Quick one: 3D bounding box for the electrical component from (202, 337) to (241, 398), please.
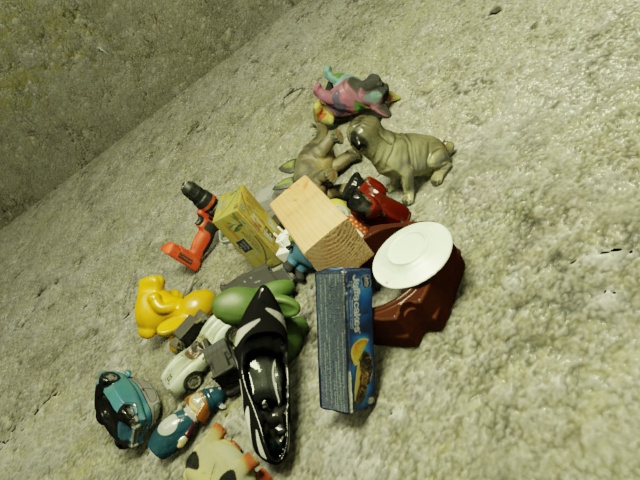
[{"bbox_3d":[-0.173,0.216,0.966,0.048,0.074,0.119,-30,36,-4],"label":"electrical component"}]

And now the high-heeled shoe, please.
[{"bbox_3d":[-0.080,0.200,0.804,0.086,0.248,0.145,-4,7,-12],"label":"high-heeled shoe"}]

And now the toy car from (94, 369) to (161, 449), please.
[{"bbox_3d":[-0.357,0.311,1.018,0.103,0.109,0.162,-9,28,-44],"label":"toy car"}]

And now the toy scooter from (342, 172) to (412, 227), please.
[{"bbox_3d":[0.112,-0.063,1.016,0.075,0.135,0.184,-62,9,16],"label":"toy scooter"}]

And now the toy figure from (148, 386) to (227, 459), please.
[{"bbox_3d":[-0.228,0.312,0.939,0.154,0.057,0.064,-44,71,-11],"label":"toy figure"}]

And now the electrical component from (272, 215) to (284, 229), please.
[{"bbox_3d":[-0.103,-0.031,1.262,0.094,0.021,0.063,-4,47,42],"label":"electrical component"}]

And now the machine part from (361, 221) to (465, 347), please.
[{"bbox_3d":[0.116,0.065,0.869,0.201,0.087,0.201,-4,48,42],"label":"machine part"}]

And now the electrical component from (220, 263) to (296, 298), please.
[{"bbox_3d":[-0.117,0.104,1.047,0.134,0.058,0.115,-24,32,-15],"label":"electrical component"}]

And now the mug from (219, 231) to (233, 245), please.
[{"bbox_3d":[-0.199,-0.025,1.298,0.110,0.080,0.107,-26,44,11],"label":"mug"}]

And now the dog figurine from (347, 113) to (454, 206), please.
[{"bbox_3d":[0.159,-0.188,1.038,0.172,0.190,0.121,-44,33,-10],"label":"dog figurine"}]

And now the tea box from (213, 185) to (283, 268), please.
[{"bbox_3d":[-0.148,-0.023,1.159,0.068,0.169,0.098,-26,33,20],"label":"tea box"}]

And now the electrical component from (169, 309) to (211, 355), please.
[{"bbox_3d":[-0.263,0.193,1.101,0.045,0.078,0.102,30,65,35],"label":"electrical component"}]

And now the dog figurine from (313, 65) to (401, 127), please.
[{"bbox_3d":[0.094,-0.359,1.404,0.219,0.191,0.108,21,57,16],"label":"dog figurine"}]

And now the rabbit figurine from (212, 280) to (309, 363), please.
[{"bbox_3d":[-0.102,0.140,0.913,0.159,0.170,0.121,-35,34,7],"label":"rabbit figurine"}]

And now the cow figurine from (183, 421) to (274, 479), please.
[{"bbox_3d":[-0.133,0.360,0.757,0.127,0.085,0.195,-44,35,-19],"label":"cow figurine"}]

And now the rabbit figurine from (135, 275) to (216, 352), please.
[{"bbox_3d":[-0.312,0.152,1.169,0.173,0.121,0.162,-7,44,12],"label":"rabbit figurine"}]

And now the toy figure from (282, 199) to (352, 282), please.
[{"bbox_3d":[-0.005,-0.005,1.073,0.180,0.082,0.089,-48,49,-2],"label":"toy figure"}]

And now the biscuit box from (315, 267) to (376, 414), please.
[{"bbox_3d":[0.037,0.140,0.776,0.063,0.059,0.202,-5,86,43],"label":"biscuit box"}]

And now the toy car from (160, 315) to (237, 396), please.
[{"bbox_3d":[-0.227,0.214,1.053,0.202,0.056,0.074,-49,34,-15],"label":"toy car"}]

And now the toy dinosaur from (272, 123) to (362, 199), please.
[{"bbox_3d":[-0.010,-0.178,1.279,0.199,0.105,0.471,-23,31,29],"label":"toy dinosaur"}]
